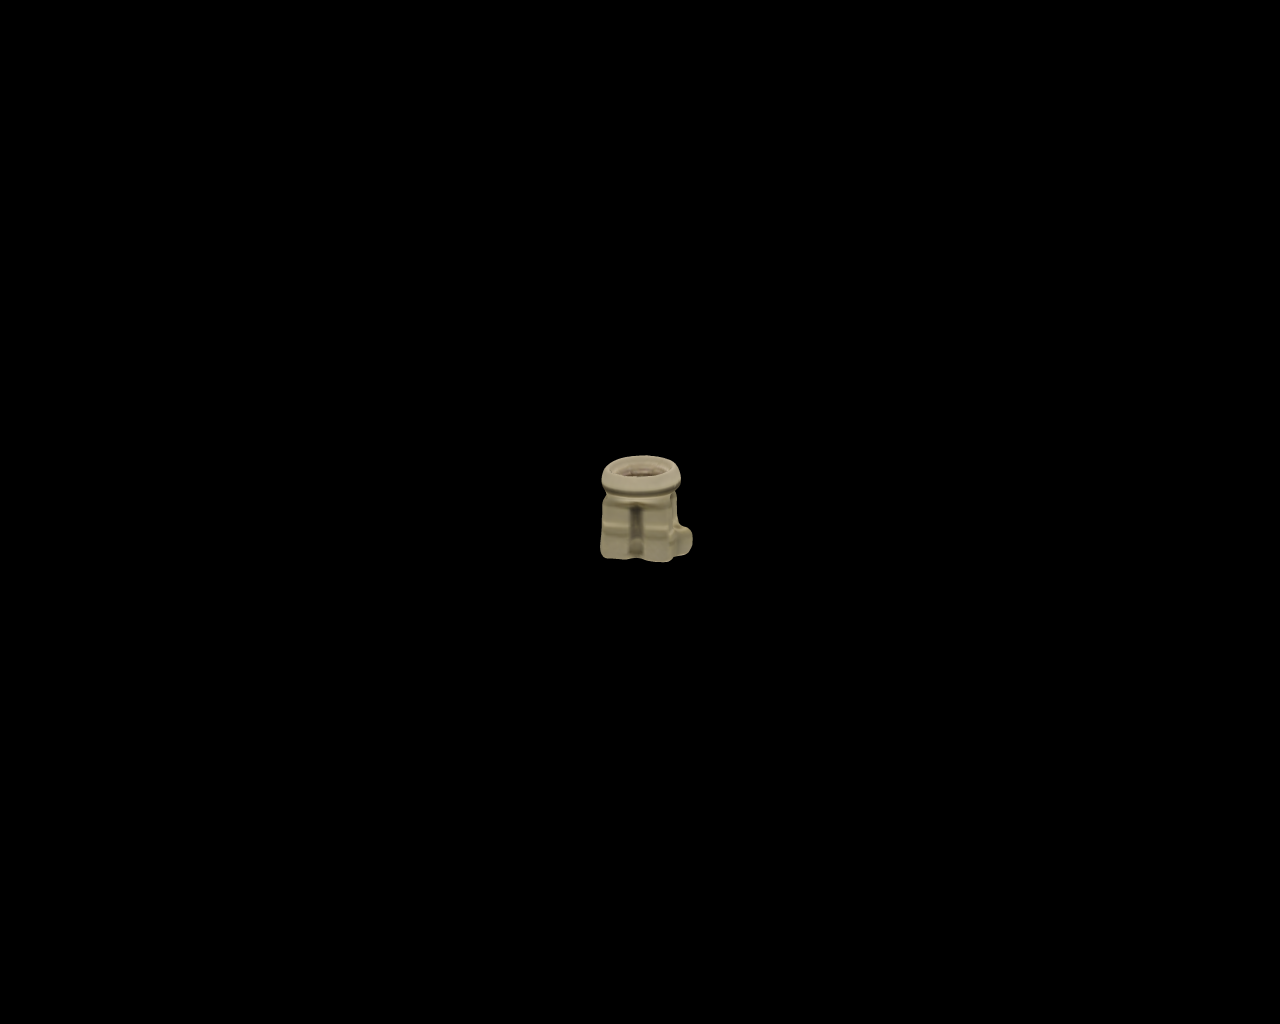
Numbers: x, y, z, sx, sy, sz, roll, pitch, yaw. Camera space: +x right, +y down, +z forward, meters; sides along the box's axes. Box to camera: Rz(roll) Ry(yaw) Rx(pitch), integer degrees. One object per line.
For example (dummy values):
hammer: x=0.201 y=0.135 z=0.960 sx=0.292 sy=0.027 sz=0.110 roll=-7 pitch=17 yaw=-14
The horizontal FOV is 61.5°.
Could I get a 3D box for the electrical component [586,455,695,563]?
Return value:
electrical component: x=0.001 y=-0.003 z=0.650 sx=0.066 sy=0.055 sz=0.048 roll=3 pitch=20 yaw=7
